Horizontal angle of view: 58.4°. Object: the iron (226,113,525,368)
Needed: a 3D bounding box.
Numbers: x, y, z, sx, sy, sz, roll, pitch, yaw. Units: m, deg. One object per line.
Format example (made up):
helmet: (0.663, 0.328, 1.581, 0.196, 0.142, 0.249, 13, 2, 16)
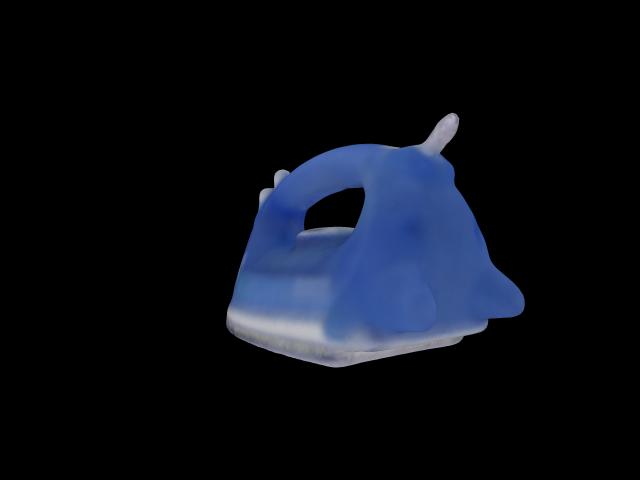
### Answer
iron: (0.004, 0.001, 0.400, 0.119, 0.141, 0.257, 0, 0, -39)
